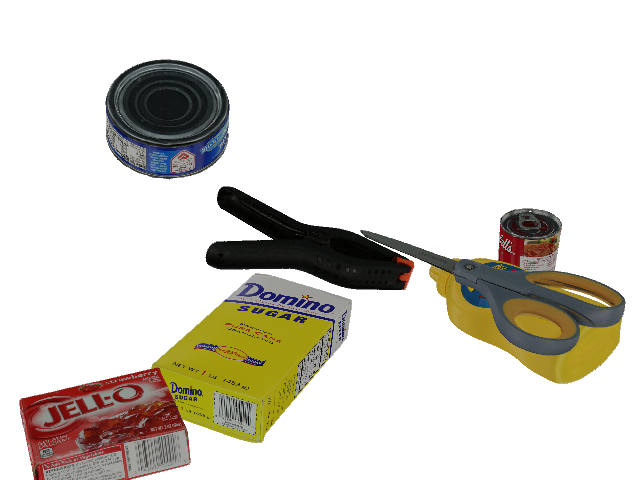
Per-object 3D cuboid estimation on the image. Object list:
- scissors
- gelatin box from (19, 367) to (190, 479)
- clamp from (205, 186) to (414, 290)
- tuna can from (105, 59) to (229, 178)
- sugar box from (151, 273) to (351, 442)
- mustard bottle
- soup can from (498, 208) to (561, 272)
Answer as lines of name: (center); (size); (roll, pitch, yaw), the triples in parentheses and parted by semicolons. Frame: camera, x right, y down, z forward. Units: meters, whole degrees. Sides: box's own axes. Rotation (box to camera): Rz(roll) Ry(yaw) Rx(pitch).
scissors: (0.103, 0.033, 0.729); (0.202, 0.016, 0.096); (12, 32, 23)
gelatin box: (-0.129, 0.112, 0.634); (0.089, 0.030, 0.073); (-11, 26, -17)
clamp: (-0.013, 0.011, 1.031); (0.210, 0.036, 0.164); (18, 23, -1)
tuna can: (-0.106, -0.086, 0.740); (0.086, 0.086, 0.034); (0, -38, -9)
sugar box: (-0.050, 0.085, 0.839); (0.093, 0.048, 0.176); (16, 29, 17)
mustard bottle: (0.176, 0.062, 0.998); (0.096, 0.058, 0.192); (-27, 37, -32)
soup can: (0.236, 0.023, 1.215); (0.068, 0.102, 0.068); (-2, 30, 1)
